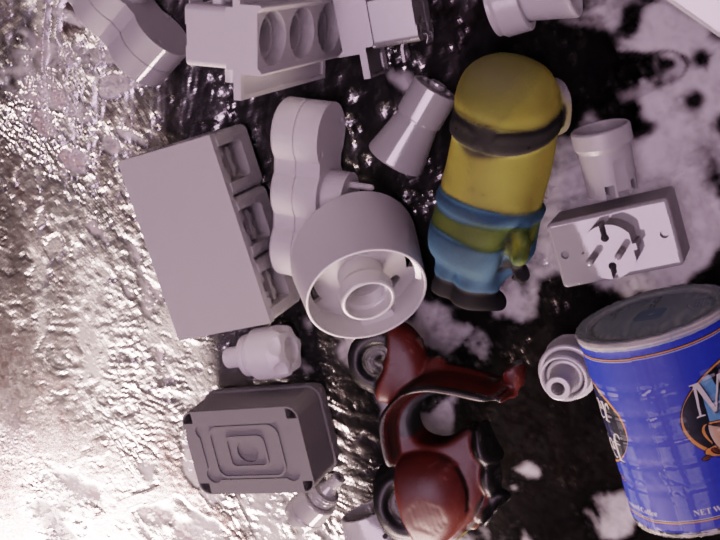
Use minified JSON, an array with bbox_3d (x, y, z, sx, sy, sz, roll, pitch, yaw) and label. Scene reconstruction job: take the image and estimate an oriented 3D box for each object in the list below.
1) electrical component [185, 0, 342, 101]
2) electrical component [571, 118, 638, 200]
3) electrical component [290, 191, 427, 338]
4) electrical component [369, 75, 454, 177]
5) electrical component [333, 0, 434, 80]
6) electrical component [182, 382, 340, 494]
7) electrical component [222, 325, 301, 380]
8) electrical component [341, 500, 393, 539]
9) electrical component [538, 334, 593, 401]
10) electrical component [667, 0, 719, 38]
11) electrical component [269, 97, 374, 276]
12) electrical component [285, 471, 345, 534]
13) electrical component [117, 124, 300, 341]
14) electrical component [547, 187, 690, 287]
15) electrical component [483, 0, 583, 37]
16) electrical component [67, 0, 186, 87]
[{"bbox_3d":[-0.065,-0.167,0.749,0.063,0.121,0.078,10,110,23],"label":"electrical component"},{"bbox_3d":[0.166,-0.075,0.726,0.040,0.040,0.046,-7,109,25],"label":"electrical component"},{"bbox_3d":[0.000,0.000,0.790,0.099,0.064,0.099,-9,134,-9],"label":"electrical component"},{"bbox_3d":[0.040,-0.106,0.770,0.044,0.044,0.065,34,112,10],"label":"electrical component"},{"bbox_3d":[0.017,-0.179,0.756,0.064,0.042,0.081,-6,105,21],"label":"electrical component"},{"bbox_3d":[-0.081,0.139,0.893,0.113,0.057,0.078,-7,104,25],"label":"electrical component"},{"bbox_3d":[-0.082,0.069,0.879,0.062,0.043,0.043,-9,103,26],"label":"electrical component"},{"bbox_3d":[0.034,0.227,0.880,0.079,0.043,0.077,-19,95,18],"label":"electrical component"},{"bbox_3d":[0.148,0.073,0.769,0.043,0.062,0.043,7,110,21],"label":"electrical component"},{"bbox_3d":[0.238,-0.181,0.655,0.066,0.047,0.076,38,120,7],"label":"electrical component"},{"bbox_3d":[-0.024,-0.058,0.806,0.074,0.052,0.138,10,111,20],"label":"electrical component"},{"bbox_3d":[-0.035,0.192,0.904,0.035,0.035,0.061,43,115,6],"label":"electrical component"},{"bbox_3d":[-0.116,-0.030,0.850,0.089,0.062,0.150,-12,102,26],"label":"electrical component"},{"bbox_3d":[0.170,-0.017,0.722,0.083,0.076,0.047,-13,101,26],"label":"electrical component"},{"bbox_3d":[0.114,-0.181,0.710,0.055,0.045,0.045,-11,102,27],"label":"electrical component"},{"bbox_3d":[-0.179,-0.216,0.822,0.074,0.052,0.138,-41,89,28],"label":"electrical component"}]
